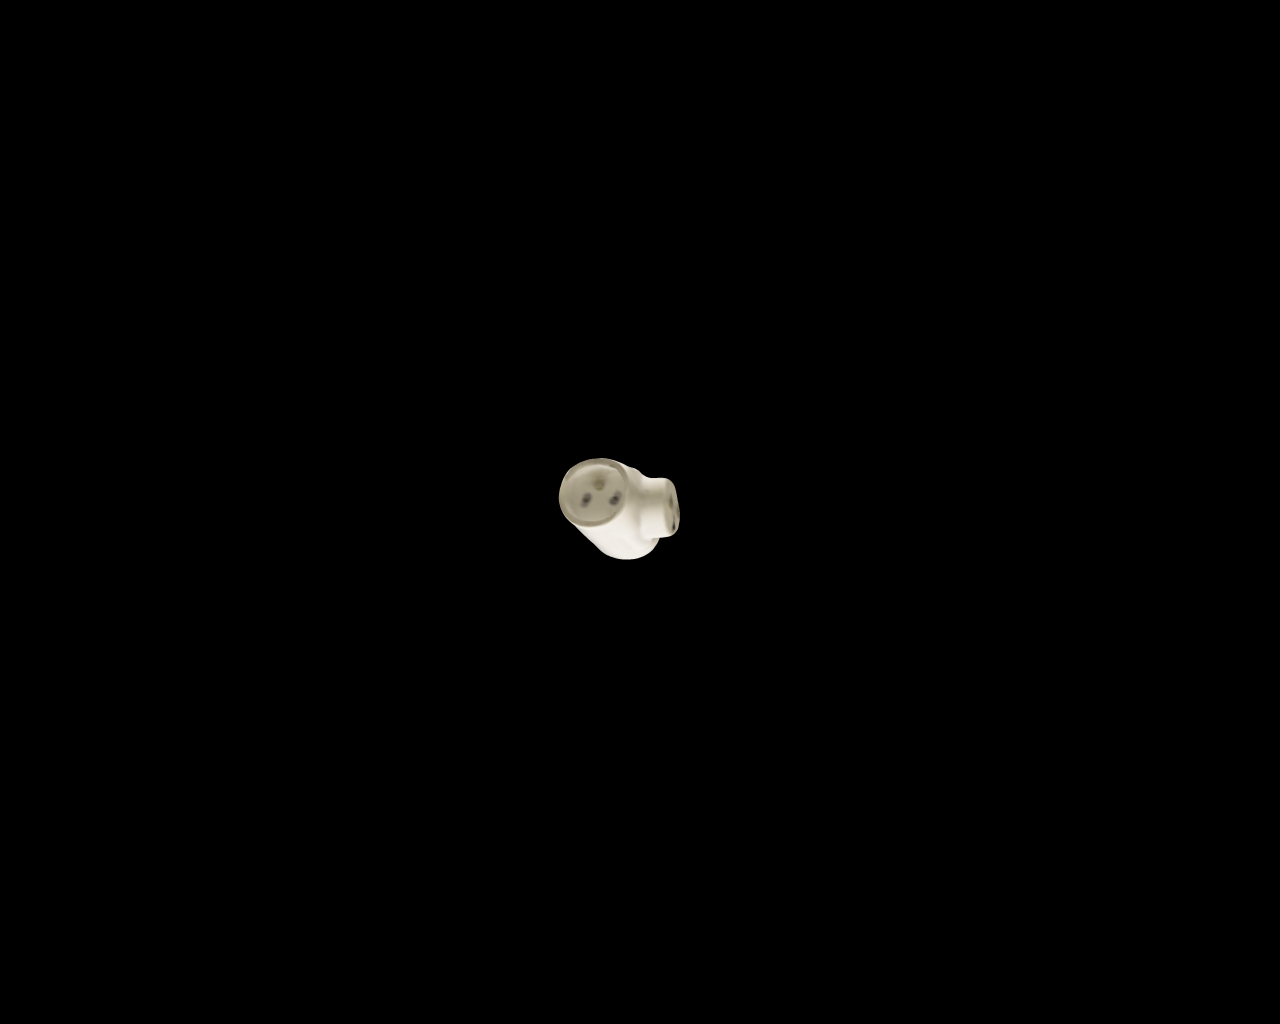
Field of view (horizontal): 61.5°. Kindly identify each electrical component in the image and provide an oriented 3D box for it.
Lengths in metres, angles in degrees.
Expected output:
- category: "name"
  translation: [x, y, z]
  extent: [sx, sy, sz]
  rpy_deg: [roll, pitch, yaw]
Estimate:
- category: "electrical component"
  translation: [0.001, -0.003, 0.650]
  extent: [0.079, 0.043, 0.077]
  rpy_deg: [-5, -19, 15]
